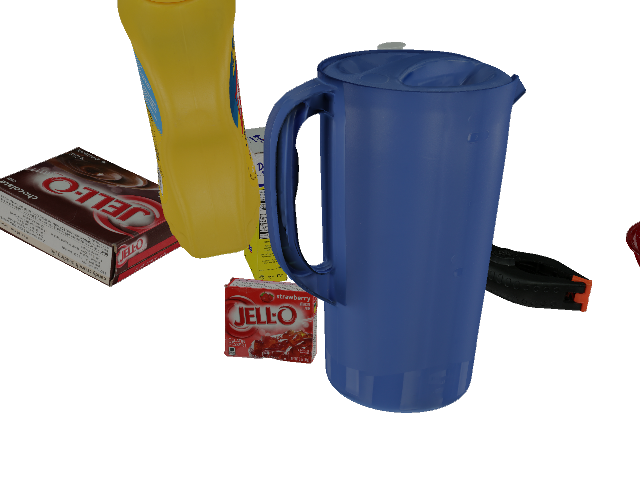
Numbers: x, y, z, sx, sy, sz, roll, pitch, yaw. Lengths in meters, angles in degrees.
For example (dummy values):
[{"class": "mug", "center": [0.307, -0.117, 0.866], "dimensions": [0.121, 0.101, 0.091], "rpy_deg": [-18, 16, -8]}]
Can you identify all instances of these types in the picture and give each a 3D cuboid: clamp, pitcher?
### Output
[{"class": "clamp", "center": [0.161, 0.022, 0.968], "dimensions": [0.171, 0.039, 0.120], "rpy_deg": [16, 30, 15]}, {"class": "pitcher", "center": [0.051, -0.006, 0.743], "dimensions": [0.149, 0.243, 0.144], "rpy_deg": [9, 22, 18]}]

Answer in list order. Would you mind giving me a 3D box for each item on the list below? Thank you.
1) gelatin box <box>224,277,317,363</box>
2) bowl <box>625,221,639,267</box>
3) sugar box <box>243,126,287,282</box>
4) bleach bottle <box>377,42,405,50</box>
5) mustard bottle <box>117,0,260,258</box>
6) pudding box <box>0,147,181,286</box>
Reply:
[{"class": "gelatin box", "center": [-0.048, 0.077, 1.032], "dimensions": [0.089, 0.073, 0.030], "rpy_deg": [4, 16, 10]}, {"class": "bowl", "center": [0.410, 0.026, 1.150], "dimensions": [0.162, 0.055, 0.162], "rpy_deg": [-2, 24, 0]}, {"class": "sugar box", "center": [-0.071, -0.044, 1.328], "dimensions": [0.048, 0.176, 0.093], "rpy_deg": [-9, 25, -13]}, {"class": "bleach bottle", "center": [0.073, -0.081, 1.125], "dimensions": [0.102, 0.251, 0.068], "rpy_deg": [-10, 23, -14]}, {"class": "mustard bottle", "center": [-0.069, -0.085, 0.559], "dimensions": [0.058, 0.096, 0.192], "rpy_deg": [-9, -41, -4]}, {"class": "pudding box", "center": [-0.159, -0.019, 0.744], "dimensions": [0.114, 0.039, 0.089], "rpy_deg": [23, 30, 22]}]
